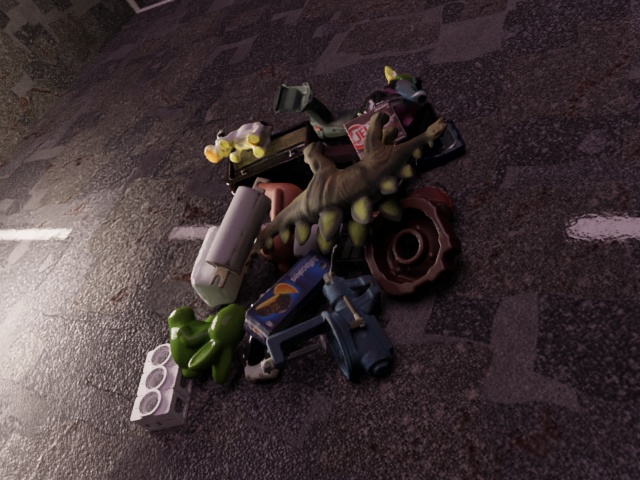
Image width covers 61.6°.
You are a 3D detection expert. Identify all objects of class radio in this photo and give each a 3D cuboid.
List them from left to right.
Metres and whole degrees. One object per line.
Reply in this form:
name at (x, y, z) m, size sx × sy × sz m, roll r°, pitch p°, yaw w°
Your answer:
radio at (-0.110, -0.182, 1.275) m, size 0.230 × 0.073 × 0.131 m, roll -21°, pitch 42°, yaw 19°

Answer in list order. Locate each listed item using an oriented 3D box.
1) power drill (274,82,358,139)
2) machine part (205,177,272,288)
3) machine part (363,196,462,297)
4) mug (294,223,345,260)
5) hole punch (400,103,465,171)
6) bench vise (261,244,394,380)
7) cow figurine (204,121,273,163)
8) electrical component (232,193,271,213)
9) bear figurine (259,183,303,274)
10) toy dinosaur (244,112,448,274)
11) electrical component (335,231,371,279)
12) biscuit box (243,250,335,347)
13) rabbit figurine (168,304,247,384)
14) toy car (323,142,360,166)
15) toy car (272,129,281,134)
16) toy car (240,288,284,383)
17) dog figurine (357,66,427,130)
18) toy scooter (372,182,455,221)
power drill at (-0.021, -0.307, 1.331) m, size 0.232 × 0.207 × 0.086 m, roll 8°, pitch 76°, yaw 38°
machine part at (-0.164, -0.019, 1.087) m, size 0.079 × 0.079 × 0.243 m, roll 10°, pitch 73°, yaw 40°
machine part at (0.163, 0.014, 0.957) m, size 0.179 × 0.056 × 0.179 m, roll -11°, pitch 73°, yaw 37°
mug at (-0.002, -0.003, 1.124) m, size 0.110 × 0.080 × 0.107 m, roll 9°, pitch 68°, yaw 32°
hole punch at (0.241, -0.215, 1.163) m, size 0.115 × 0.092 × 0.142 m, roll -51°, pitch 33°, yaw 34°
bench vise at (0.007, 0.151, 0.917) m, size 0.241 × 0.128 × 0.224 m, roll -21°, pitch 59°, yaw -11°
cow figurine at (-0.194, -0.237, 1.277) m, size 0.167 × 0.068 × 0.098 m, roll -7°, pitch 42°, yaw 25°
electrical component at (-0.140, -0.140, 1.355) m, size 0.115 × 0.058 × 0.134 m, roll 18°, pitch 63°, yaw 41°
bear figurine at (-0.099, -0.027, 1.180) m, size 0.132 × 0.120 × 0.196 m, roll -3°, pitch 55°, yaw 36°
toy dinosaur at (0.029, -0.082, 0.984) m, size 0.471 × 0.105 × 0.198 m, roll -27°, pitch 59°, yaw 29°
electrical component at (0.067, 0.042, 1.051) m, size 0.075 × 0.047 × 0.119 m, roll 0°, pitch 50°, yaw 34°
biscuit box at (-0.054, 0.104, 1.005) m, size 0.063 × 0.059 × 0.203 m, roll 34°, pitch 50°, yaw 16°
rabbit figurine at (-0.208, 0.184, 1.018) m, size 0.170 × 0.121 × 0.159 m, roll -32°, pitch 39°, yaw 33°
toy car at (0.055, -0.201, 1.286) m, size 0.202 × 0.053 × 0.089 m, roll 1°, pitch 34°, yaw 34°
toy car at (-0.156, -0.254, 1.442) m, size 0.162 × 0.102 × 0.109 m, roll 8°, pitch 56°, yaw 36°
toy car at (-0.100, 0.176, 1.031) m, size 0.074 × 0.056 × 0.202 m, roll -19°, pitch 42°, yaw 27°
dog figurine at (0.168, -0.339, 1.296) m, size 0.192 × 0.108 × 0.219 m, roll -13°, pitch 38°, yaw -3°
toy scooter at (0.181, -0.074, 1.067) m, size 0.184 × 0.075 × 0.135 m, roll -11°, pitch 45°, yaw 32°
